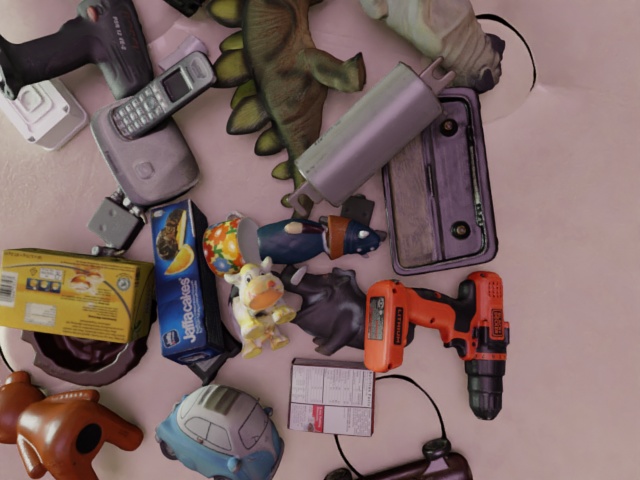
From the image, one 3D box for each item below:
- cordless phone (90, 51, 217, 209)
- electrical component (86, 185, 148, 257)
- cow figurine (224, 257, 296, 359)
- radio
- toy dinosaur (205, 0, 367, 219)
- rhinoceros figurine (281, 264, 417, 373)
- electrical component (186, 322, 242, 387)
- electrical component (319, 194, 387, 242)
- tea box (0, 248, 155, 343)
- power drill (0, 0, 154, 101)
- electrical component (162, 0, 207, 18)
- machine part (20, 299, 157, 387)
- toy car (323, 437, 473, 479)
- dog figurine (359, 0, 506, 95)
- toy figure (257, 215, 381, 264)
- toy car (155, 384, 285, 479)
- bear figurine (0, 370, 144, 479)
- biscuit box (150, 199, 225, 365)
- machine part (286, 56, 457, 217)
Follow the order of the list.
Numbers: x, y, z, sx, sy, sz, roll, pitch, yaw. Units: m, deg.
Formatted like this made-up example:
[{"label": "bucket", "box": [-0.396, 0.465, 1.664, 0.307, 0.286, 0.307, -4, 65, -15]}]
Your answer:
[{"label": "cordless phone", "box": [-0.187, -0.139, 0.689, 0.184, 0.088, 0.146, -31, 85, 19]}, {"label": "electrical component", "box": [-0.276, -0.022, 0.736, 0.078, 0.045, 0.102, 40, 91, 4]}, {"label": "cow figurine", "box": [-0.078, 0.070, 0.655, 0.068, 0.167, 0.098, -17, 59, -20]}, {"label": "radio", "box": [0.146, -0.073, 0.686, 0.131, 0.073, 0.229, -6, 88, 7]}, {"label": "toy dinosaur", "box": [-0.039, -0.216, 0.699, 0.199, 0.105, 0.471, -9, 92, 12]}, {"label": "rhinoceros figurine", "box": [0.030, 0.094, 0.691, 0.190, 0.073, 0.112, 24, 91, 5]}, {"label": "electrical component", "box": [-0.166, 0.128, 0.720, 0.075, 0.048, 0.119, -43, 86, 1]}, {"label": "electrical component", "box": [0.048, -0.030, 0.720, 0.094, 0.021, 0.063, 16, 89, 6]}, {"label": "tea box", "box": [-0.300, 0.066, 0.667, 0.170, 0.068, 0.098, 8, 91, 3]}, {"label": "power drill", "box": [-0.337, -0.274, 0.704, 0.207, 0.086, 0.232, -26, 90, -38]}, {"label": "electrical component", "box": [-0.162, -0.356, 0.700, 0.058, 0.134, 0.115, 32, 89, -28]}, {"label": "machine part", "box": [-0.311, 0.108, 0.730, 0.179, 0.056, 0.179, 0, 89, 4]}, {"label": "toy car", "box": [0.096, 0.323, 0.687, 0.202, 0.053, 0.089, -17, 90, 3]}, {"label": "dog figurine", "box": [0.134, -0.268, 0.680, 0.121, 0.190, 0.173, -42, 42, -8]}, {"label": "toy figure", "box": [-0.001, -0.002, 0.679, 0.155, 0.064, 0.057, -5, 82, -3]}, {"label": "toy car", "box": [-0.120, 0.232, 0.671, 0.162, 0.109, 0.102, 22, 120, 12]}, {"label": "bear figurine", "box": [-0.359, 0.255, 0.710, 0.196, 0.120, 0.131, -1, 132, 30]}, {"label": "biscuit box", "box": [-0.170, 0.052, 0.683, 0.059, 0.062, 0.203, -15, 65, 4]}, {"label": "machine part", "box": [0.055, -0.120, 0.627, 0.243, 0.079, 0.079, -41, 85, 11]}]
